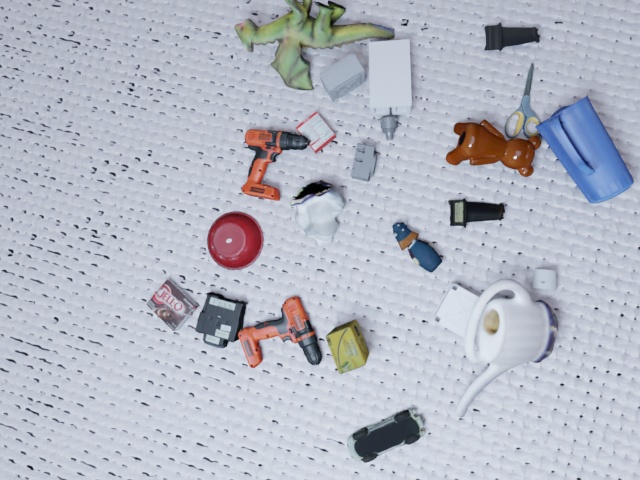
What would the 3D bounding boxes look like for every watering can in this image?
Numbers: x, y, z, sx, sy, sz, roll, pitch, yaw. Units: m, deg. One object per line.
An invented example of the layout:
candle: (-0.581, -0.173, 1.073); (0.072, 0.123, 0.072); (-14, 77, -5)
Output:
watering can: (0.434, 0.256, 1.217); (0.224, 0.105, 0.344); (5, 103, -18)

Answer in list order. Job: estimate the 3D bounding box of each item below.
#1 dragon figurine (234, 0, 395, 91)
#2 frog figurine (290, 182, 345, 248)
dragon figurine: (-0.024, -0.518, 1.376); (0.409, 0.125, 0.238); (17, 116, -14)
frog figurine: (0.004, -0.068, 1.347); (0.137, 0.125, 0.156); (-27, 119, -3)
